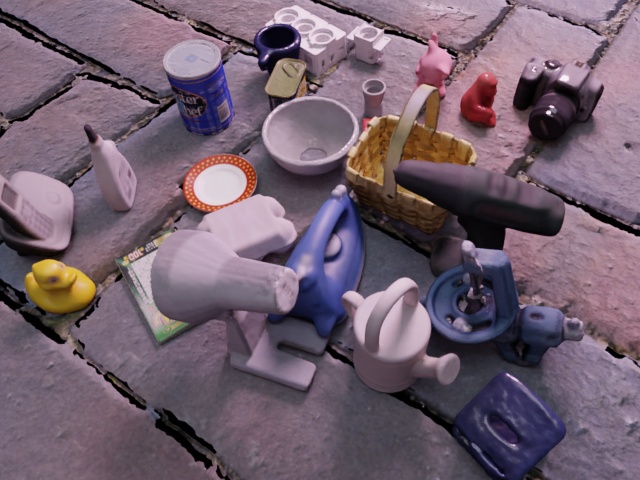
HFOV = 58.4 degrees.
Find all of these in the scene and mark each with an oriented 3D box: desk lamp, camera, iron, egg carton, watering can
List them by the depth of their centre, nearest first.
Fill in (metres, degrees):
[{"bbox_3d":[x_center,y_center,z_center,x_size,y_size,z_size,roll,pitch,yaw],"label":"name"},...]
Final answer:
[{"bbox_3d":[0.099,0.119,0.733,0.172,0.194,0.101,16,59,14],"label":"watering can"},{"bbox_3d":[-0.098,0.087,0.755,0.203,0.214,0.118,15,58,14],"label":"desk lamp"},{"bbox_3d":[0.008,0.003,0.849,0.118,0.141,0.258,14,58,13],"label":"iron"},{"bbox_3d":[-0.118,-0.007,0.907,0.150,0.069,0.107,-24,58,-12],"label":"egg carton"},{"bbox_3d":[0.413,-0.254,1.020,0.142,0.101,0.137,29,62,21],"label":"camera"}]

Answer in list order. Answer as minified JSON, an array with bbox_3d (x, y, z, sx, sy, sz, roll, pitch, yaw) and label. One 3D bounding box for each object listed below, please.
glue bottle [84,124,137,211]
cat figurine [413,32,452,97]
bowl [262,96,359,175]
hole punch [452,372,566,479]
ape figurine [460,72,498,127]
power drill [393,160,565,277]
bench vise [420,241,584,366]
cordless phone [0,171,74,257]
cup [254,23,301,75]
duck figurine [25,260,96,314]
[{"bbox_3d":[-0.348,-0.126,0.939,0.037,0.173,0.078,-2,56,3],"label":"glue bottle"},{"bbox_3d":[0.214,-0.333,1.076,0.067,0.118,0.128,4,56,7],"label":"cat figurine"},{"bbox_3d":[-0.016,-0.170,1.007,0.167,0.075,0.167,-2,56,3],"label":"bowl"},{"bbox_3d":[0.231,0.237,0.708,0.101,0.091,0.108,-35,61,-18],"label":"hole punch"},{"bbox_3d":[0.296,-0.262,1.038,0.076,0.092,0.078,28,62,21],"label":"ape figurine"},{"bbox_3d":[0.213,-0.024,0.813,0.229,0.208,0.075,8,57,9],"label":"power drill"},{"bbox_3d":[0.235,0.071,0.741,0.207,0.220,0.121,-2,56,3],"label":"bench vise"},{"bbox_3d":[-0.468,-0.070,0.902,0.094,0.185,0.147,-12,56,-4],"label":"cordless phone"},{"bbox_3d":[-0.084,-0.351,1.121,0.091,0.095,0.118,18,59,15],"label":"cup"},{"bbox_3d":[-0.405,0.061,0.869,0.104,0.086,0.077,9,57,10],"label":"duck figurine"}]
